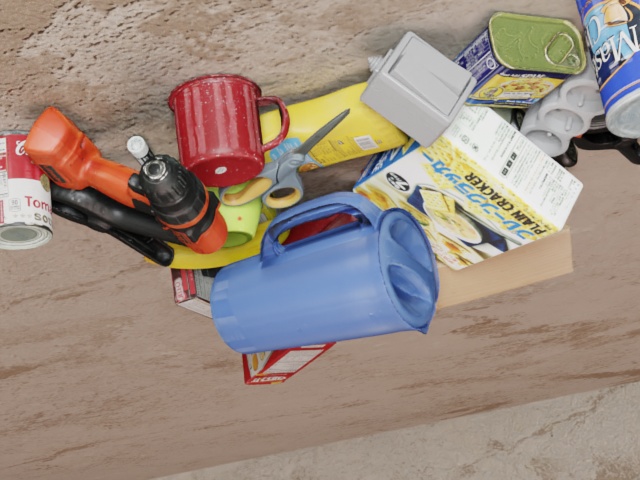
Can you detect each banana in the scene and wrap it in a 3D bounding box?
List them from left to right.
[{"bbox_3d":[-0.110,0.003,1.254,0.198,0.037,0.069,-16,144,24],"label":"banana"}]

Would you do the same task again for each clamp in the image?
[{"bbox_3d":[-0.224,-0.028,1.138,0.209,0.036,0.165,27,162,-22],"label":"clamp"},{"bbox_3d":[0.347,-0.121,1.231,0.171,0.039,0.120,3,152,-18],"label":"clamp"}]

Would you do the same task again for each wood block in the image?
[{"bbox_3d":[0.193,0.009,1.297,0.206,0.090,0.091,-16,141,4],"label":"wood block"}]

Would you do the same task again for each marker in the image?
[{"bbox_3d":[-0.181,-0.080,1.152,0.020,0.020,0.121,-10,160,5],"label":"marker"}]

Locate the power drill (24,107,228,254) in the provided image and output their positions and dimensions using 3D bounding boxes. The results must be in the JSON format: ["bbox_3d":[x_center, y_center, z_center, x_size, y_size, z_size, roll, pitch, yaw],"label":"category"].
[{"bbox_3d":[-0.184,-0.059,1.008,0.188,0.057,0.184,27,166,17],"label":"power drill"}]

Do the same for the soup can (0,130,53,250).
[{"bbox_3d":[-0.303,-0.049,1.063,0.068,0.102,0.068,-7,160,-3],"label":"soup can"}]

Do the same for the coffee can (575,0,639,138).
[{"bbox_3d":[0.279,-0.171,0.904,0.103,0.140,0.103,-7,161,-3],"label":"coffee can"}]

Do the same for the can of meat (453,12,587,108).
[{"bbox_3d":[0.184,-0.166,1.007,0.102,0.057,0.084,0,160,-24],"label":"can of meat"}]

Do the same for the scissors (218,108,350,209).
[{"bbox_3d":[-0.017,-0.074,1.066,0.202,0.016,0.096,-25,151,36],"label":"scissors"}]

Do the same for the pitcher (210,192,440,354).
[{"bbox_3d":[-0.004,0.046,1.179,0.243,0.149,0.144,-15,165,30],"label":"pitcher"}]

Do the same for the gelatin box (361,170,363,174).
[{"bbox_3d":[0.098,-0.052,1.266,0.089,0.073,0.030,-8,160,-1],"label":"gelatin box"}]

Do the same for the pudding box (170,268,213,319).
[{"bbox_3d":[-0.158,0.051,1.423,0.039,0.090,0.113,-17,159,20],"label":"pudding box"}]

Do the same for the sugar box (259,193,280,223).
[{"bbox_3d":[-0.141,-0.027,1.280,0.176,0.048,0.093,-7,163,7],"label":"sugar box"}]

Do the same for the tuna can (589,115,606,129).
[{"bbox_3d":[0.304,-0.151,1.132,0.086,0.034,0.086,-7,161,-3],"label":"tuna can"}]

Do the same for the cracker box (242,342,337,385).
[{"bbox_3d":[-0.050,0.096,1.486,0.072,0.164,0.214,2,158,-22],"label":"cracker box"}]

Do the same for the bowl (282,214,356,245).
[{"bbox_3d":[-0.009,0.002,1.334,0.162,0.055,0.162,-43,163,-17],"label":"bowl"}]

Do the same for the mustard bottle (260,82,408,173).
[{"bbox_3d":[-0.013,-0.106,1.090,0.192,0.058,0.096,-15,159,17],"label":"mustard bottle"}]

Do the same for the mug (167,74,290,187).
[{"bbox_3d":[-0.086,-0.104,1.028,0.117,0.081,0.093,-11,160,6],"label":"mug"}]
